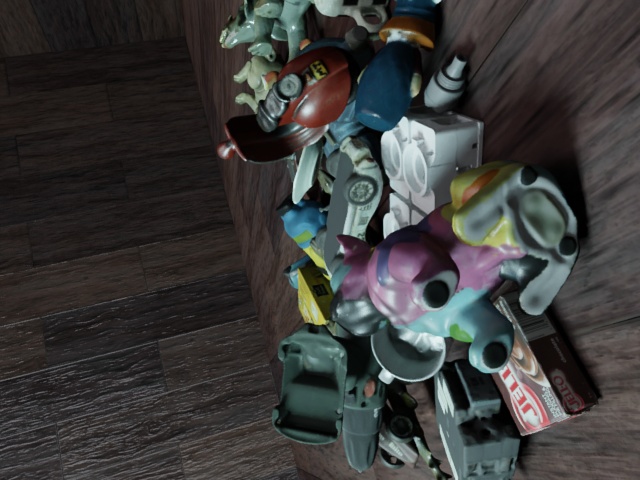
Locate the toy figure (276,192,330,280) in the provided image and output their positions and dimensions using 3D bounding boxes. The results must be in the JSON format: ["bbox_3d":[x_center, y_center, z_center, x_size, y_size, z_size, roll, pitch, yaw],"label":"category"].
[{"bbox_3d":[0.000,-0.005,0.922,0.180,0.082,0.089,46,171,-13],"label":"toy figure"}]

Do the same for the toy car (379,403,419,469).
[{"bbox_3d":[0.062,0.227,0.744,0.202,0.053,0.089,49,147,37],"label":"toy car"}]

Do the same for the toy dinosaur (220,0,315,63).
[{"bbox_3d":[-0.047,-0.397,0.817,0.405,0.131,0.192,150,119,-65],"label":"toy dinosaur"}]

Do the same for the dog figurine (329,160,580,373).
[{"bbox_3d":[0.095,0.015,0.486,0.108,0.191,0.219,40,173,-19],"label":"dog figurine"}]

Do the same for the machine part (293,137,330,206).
[{"bbox_3d":[-0.002,-0.139,0.972,0.179,0.056,0.179,167,90,-75],"label":"machine part"}]

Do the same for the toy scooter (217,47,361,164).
[{"bbox_3d":[-0.042,-0.136,0.593,0.075,0.135,0.184,60,145,7],"label":"toy scooter"}]

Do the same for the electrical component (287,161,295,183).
[{"bbox_3d":[-0.057,-0.160,1.229,0.094,0.021,0.063,-174,72,-74],"label":"electrical component"}]

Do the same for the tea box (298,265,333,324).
[{"bbox_3d":[0.013,0.125,0.959,0.170,0.068,0.098,-120,26,-55],"label":"tea box"}]

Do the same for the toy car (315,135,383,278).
[{"bbox_3d":[0.036,-0.031,0.662,0.074,0.056,0.201,-117,28,-47],"label":"toy car"}]

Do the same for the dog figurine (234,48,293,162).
[{"bbox_3d":[-0.083,-0.279,1.119,0.191,0.121,0.172,56,162,19],"label":"dog figurine"}]

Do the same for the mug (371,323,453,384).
[{"bbox_3d":[0.109,0.109,0.603,0.081,0.107,0.109,30,114,20],"label":"mug"}]

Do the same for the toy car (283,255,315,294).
[{"bbox_3d":[-0.008,0.077,1.096,0.103,0.109,0.161,58,173,4],"label":"toy car"}]

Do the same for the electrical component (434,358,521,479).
[{"bbox_3d":[0.163,0.193,0.572,0.115,0.058,0.134,-103,3,-55],"label":"electrical component"}]

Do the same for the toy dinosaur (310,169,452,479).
[{"bbox_3d":[0.083,0.109,0.777,0.198,0.105,0.471,141,111,-70],"label":"toy dinosaur"}]

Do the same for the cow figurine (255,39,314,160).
[{"bbox_3d":[-0.042,-0.213,0.861,0.195,0.085,0.127,-27,68,43],"label":"cow figurine"}]

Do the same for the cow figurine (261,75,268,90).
[{"bbox_3d":[-0.050,-0.281,0.997,0.167,0.098,0.068,-84,-20,-76],"label":"cow figurine"}]

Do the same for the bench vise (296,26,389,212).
[{"bbox_3d":[0.037,-0.173,0.681,0.240,0.129,0.223,123,130,-76],"label":"bench vise"}]

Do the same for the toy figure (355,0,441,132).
[{"bbox_3d":[0.080,-0.189,0.544,0.058,0.064,0.154,128,164,-87],"label":"toy figure"}]

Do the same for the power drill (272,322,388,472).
[{"bbox_3d":[0.029,0.166,0.601,0.207,0.086,0.232,13,-99,-61],"label":"power drill"}]
